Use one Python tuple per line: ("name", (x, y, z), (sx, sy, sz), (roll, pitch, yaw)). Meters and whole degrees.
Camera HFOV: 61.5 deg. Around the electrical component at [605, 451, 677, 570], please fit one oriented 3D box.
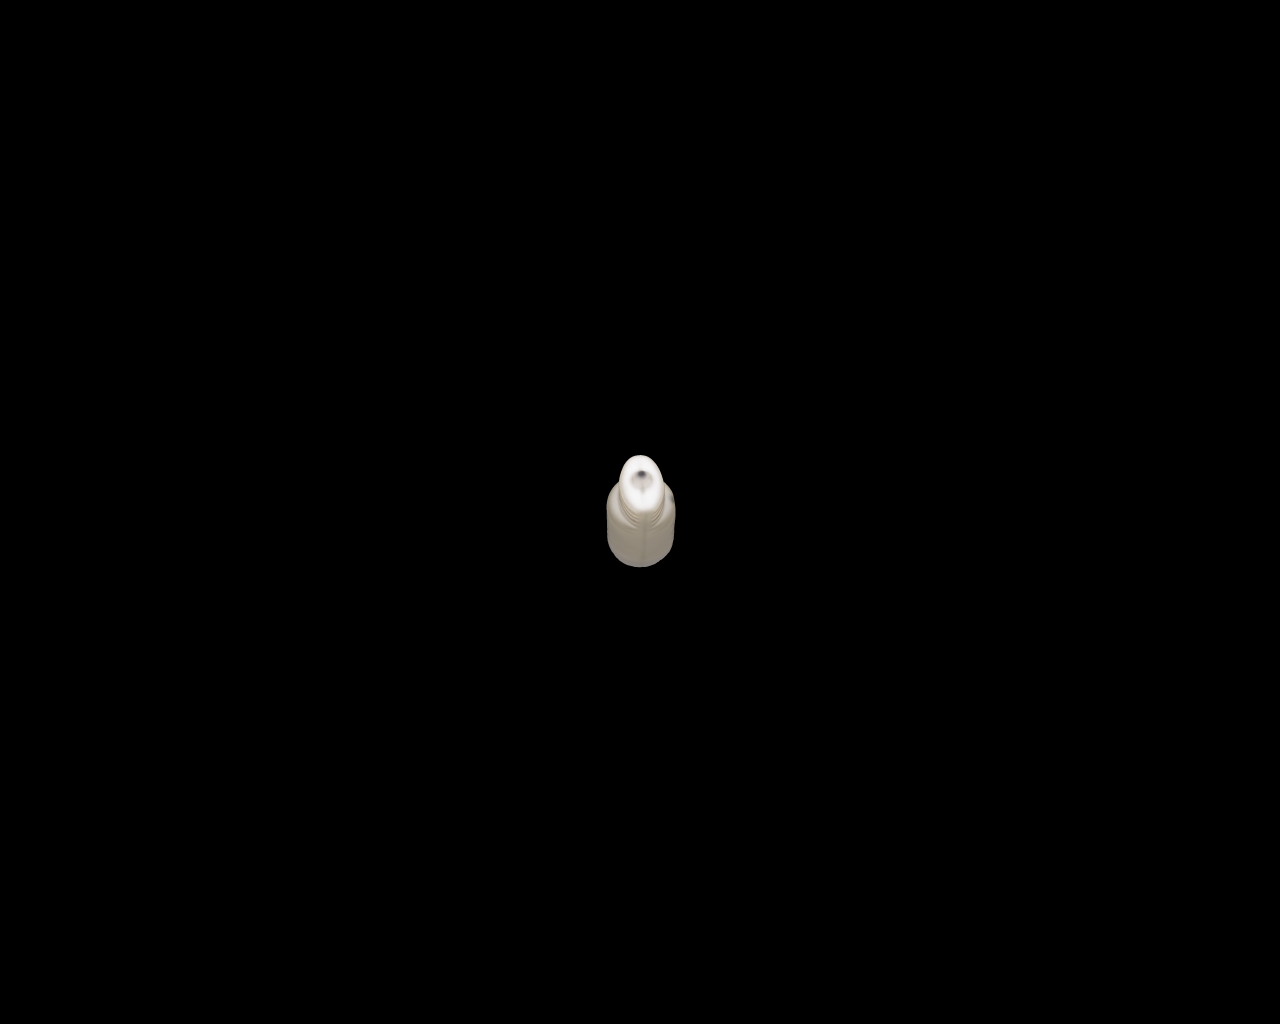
("electrical component", (0.001, -0.003, 0.650), (0.043, 0.043, 0.080), (0, -31, 0))
